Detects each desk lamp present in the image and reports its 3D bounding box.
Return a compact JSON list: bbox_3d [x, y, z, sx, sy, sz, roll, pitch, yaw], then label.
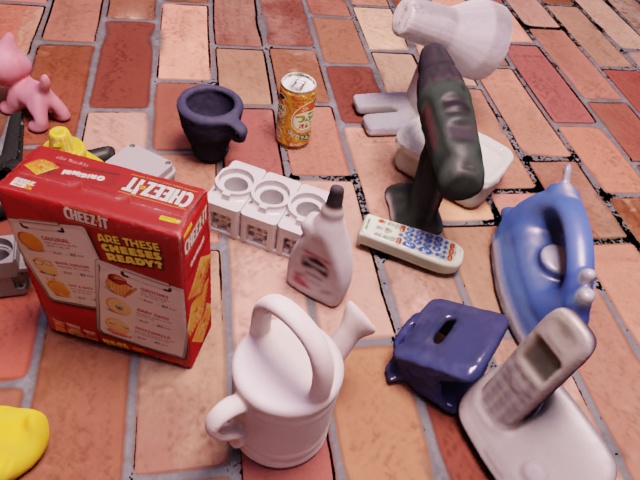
[{"bbox_3d":[0.176,-0.279,0.910,0.203,0.213,0.117,-7,49,-16],"label":"desk lamp"}]

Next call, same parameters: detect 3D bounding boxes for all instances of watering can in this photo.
[{"bbox_3d":[-0.025,0.116,0.521,0.100,0.194,0.173,26,48,14],"label":"watering can"}]

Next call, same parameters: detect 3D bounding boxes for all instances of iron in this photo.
[{"bbox_3d":[0.291,0.033,0.692,0.118,0.141,0.258,9,47,-2],"label":"iron"}]

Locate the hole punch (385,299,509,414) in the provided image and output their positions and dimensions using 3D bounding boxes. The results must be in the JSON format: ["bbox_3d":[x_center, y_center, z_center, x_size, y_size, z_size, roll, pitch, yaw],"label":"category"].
[{"bbox_3d":[0.136,0.115,0.622,0.101,0.091,0.109,31,50,18],"label":"hole punch"}]

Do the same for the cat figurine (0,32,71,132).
[{"bbox_3d":[-0.432,-0.234,0.823,0.127,0.118,0.067,28,49,15],"label":"cat figurine"}]

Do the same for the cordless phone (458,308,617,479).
[{"bbox_3d":[0.217,0.161,0.530,0.094,0.185,0.147,-17,53,-24],"label":"cordless phone"}]

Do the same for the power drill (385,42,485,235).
[{"bbox_3d":[0.146,-0.114,0.756,0.076,0.208,0.229,0,48,-10],"label":"power drill"}]

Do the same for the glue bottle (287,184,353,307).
[{"bbox_3d":[0.006,0.002,0.646,0.078,0.173,0.037,24,48,12],"label":"glue bottle"}]

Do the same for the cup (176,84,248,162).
[{"bbox_3d":[-0.146,-0.153,0.815,0.117,0.095,0.092,37,52,22],"label":"cup"}]

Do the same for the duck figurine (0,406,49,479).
[{"bbox_3d":[-0.296,0.169,0.497,0.105,0.086,0.077,-11,51,-20],"label":"duck figurine"}]
